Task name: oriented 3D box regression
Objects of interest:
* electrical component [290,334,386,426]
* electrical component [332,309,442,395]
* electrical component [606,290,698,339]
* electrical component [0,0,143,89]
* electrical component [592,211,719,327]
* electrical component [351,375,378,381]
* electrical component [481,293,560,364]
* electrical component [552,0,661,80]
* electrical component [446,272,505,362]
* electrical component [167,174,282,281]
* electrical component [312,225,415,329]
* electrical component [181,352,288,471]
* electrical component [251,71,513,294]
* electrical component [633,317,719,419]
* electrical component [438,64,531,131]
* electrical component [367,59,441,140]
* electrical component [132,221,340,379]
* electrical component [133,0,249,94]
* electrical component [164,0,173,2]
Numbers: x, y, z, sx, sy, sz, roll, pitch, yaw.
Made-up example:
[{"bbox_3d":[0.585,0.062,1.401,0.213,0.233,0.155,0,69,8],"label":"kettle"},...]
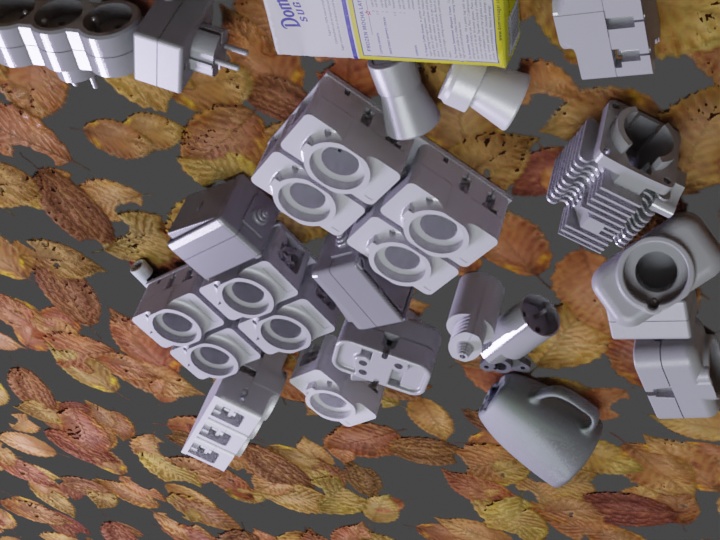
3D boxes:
[{"bbox_3d":[-0.023,0.120,1.125,0.089,0.055,0.050,41,137,-24],"label":"electrical component"},{"bbox_3d":[0.028,0.073,1.044,0.095,0.059,0.053,19,142,3],"label":"electrical component"},{"bbox_3d":[0.239,0.014,0.891,0.066,0.047,0.076,-2,123,27],"label":"electrical component"},{"bbox_3d":[-0.232,-0.177,0.870,0.138,0.052,0.073,9,140,16],"label":"electrical component"},{"bbox_3d":[0.230,0.000,0.832,0.095,0.059,0.053,-36,84,18],"label":"electrical component"},{"bbox_3d":[0.027,0.097,1.089,0.065,0.044,0.044,12,141,3],"label":"electrical component"},{"bbox_3d":[0.142,0.059,0.989,0.043,0.043,0.081,31,140,-12],"label":"electrical component"},{"bbox_3d":[0.159,-0.174,0.700,0.056,0.050,0.089,-1,137,25],"label":"electrical component"},{"bbox_3d":[0.101,0.046,0.962,0.043,0.081,0.043,12,141,10],"label":"electrical component"},{"bbox_3d":[-0.121,-0.043,0.972,0.096,0.061,0.061,-22,125,41],"label":"electrical component"},{"bbox_3d":[0.000,0.000,0.968,0.061,0.061,0.096,-14,130,36],"label":"electrical component"},{"bbox_3d":[-0.135,0.148,1.182,0.062,0.089,0.150,27,141,-7],"label":"electrical component"},{"bbox_3d":[0.016,-0.064,0.887,0.186,0.060,0.105,32,140,-14],"label":"electrical component"},{"bbox_3d":[0.285,0.087,0.950,0.059,0.053,0.095,-7,134,30],"label":"electrical component"},{"bbox_3d":[0.090,-0.133,0.785,0.055,0.045,0.045,24,142,-3],"label":"electrical component"},{"bbox_3d":[0.031,-0.137,0.811,0.044,0.044,0.065,-2,132,26],"label":"electrical component"},{"bbox_3d":[-0.121,0.038,1.053,0.186,0.060,0.105,-22,125,34],"label":"electrical component"},{"bbox_3d":[-0.124,-0.171,0.819,0.077,0.065,0.047,18,142,3],"label":"electrical component"},{"bbox_3d":[-0.127,-0.221,0.783,0.046,0.040,0.040,-10,133,24],"label":"electrical component"}]
